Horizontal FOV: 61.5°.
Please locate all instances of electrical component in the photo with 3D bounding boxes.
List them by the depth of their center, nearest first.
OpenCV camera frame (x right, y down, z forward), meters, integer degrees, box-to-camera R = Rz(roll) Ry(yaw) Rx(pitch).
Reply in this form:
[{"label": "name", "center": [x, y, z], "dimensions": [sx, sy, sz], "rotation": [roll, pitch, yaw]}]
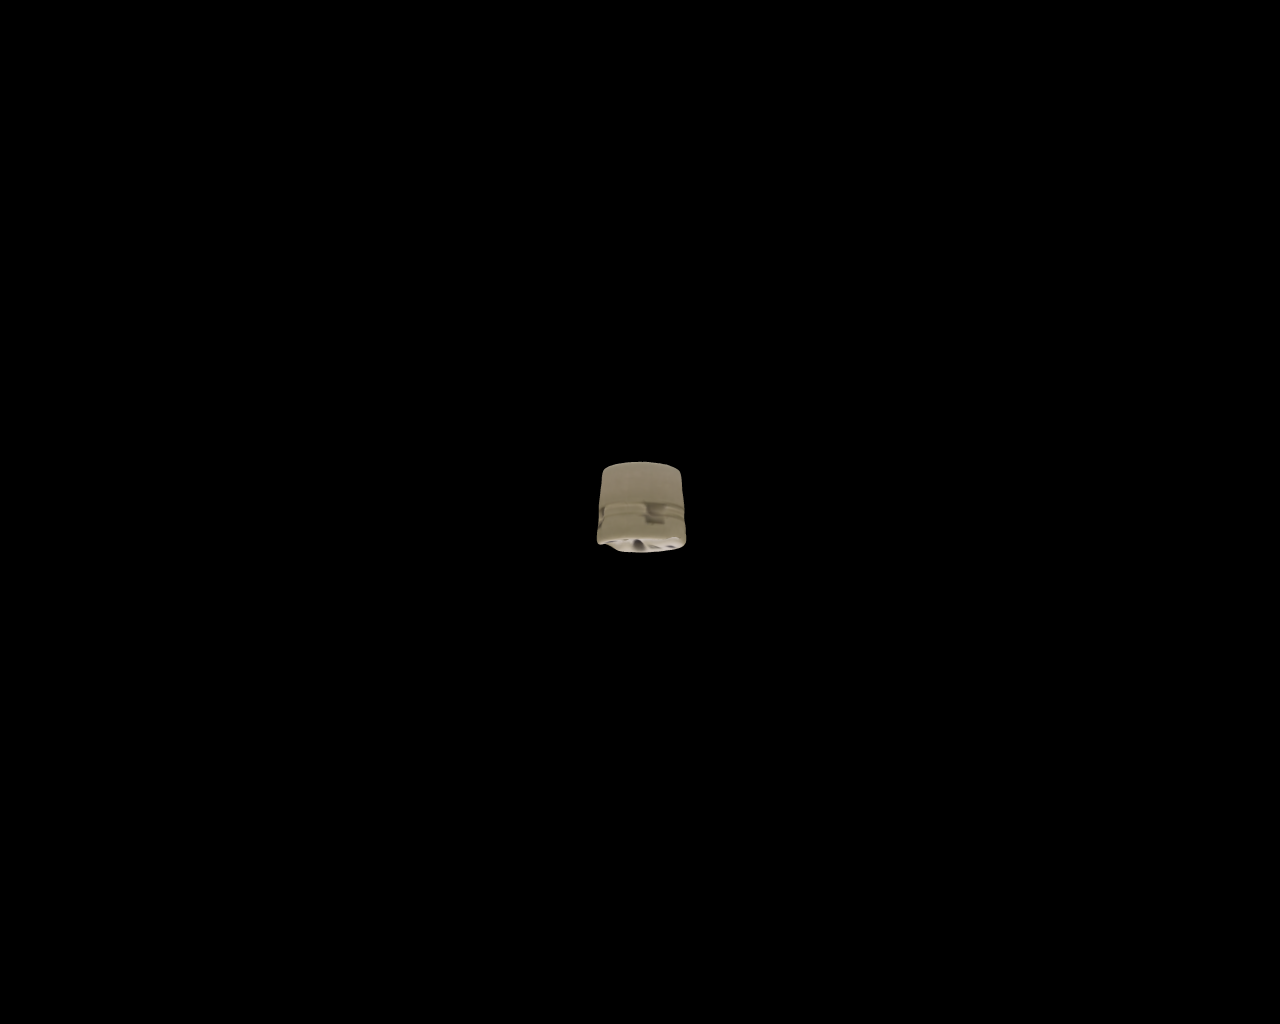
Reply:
[{"label": "electrical component", "center": [0.001, -0.003, 0.650], "dimensions": [0.055, 0.047, 0.055], "rotation": [0, -12, 0]}]
